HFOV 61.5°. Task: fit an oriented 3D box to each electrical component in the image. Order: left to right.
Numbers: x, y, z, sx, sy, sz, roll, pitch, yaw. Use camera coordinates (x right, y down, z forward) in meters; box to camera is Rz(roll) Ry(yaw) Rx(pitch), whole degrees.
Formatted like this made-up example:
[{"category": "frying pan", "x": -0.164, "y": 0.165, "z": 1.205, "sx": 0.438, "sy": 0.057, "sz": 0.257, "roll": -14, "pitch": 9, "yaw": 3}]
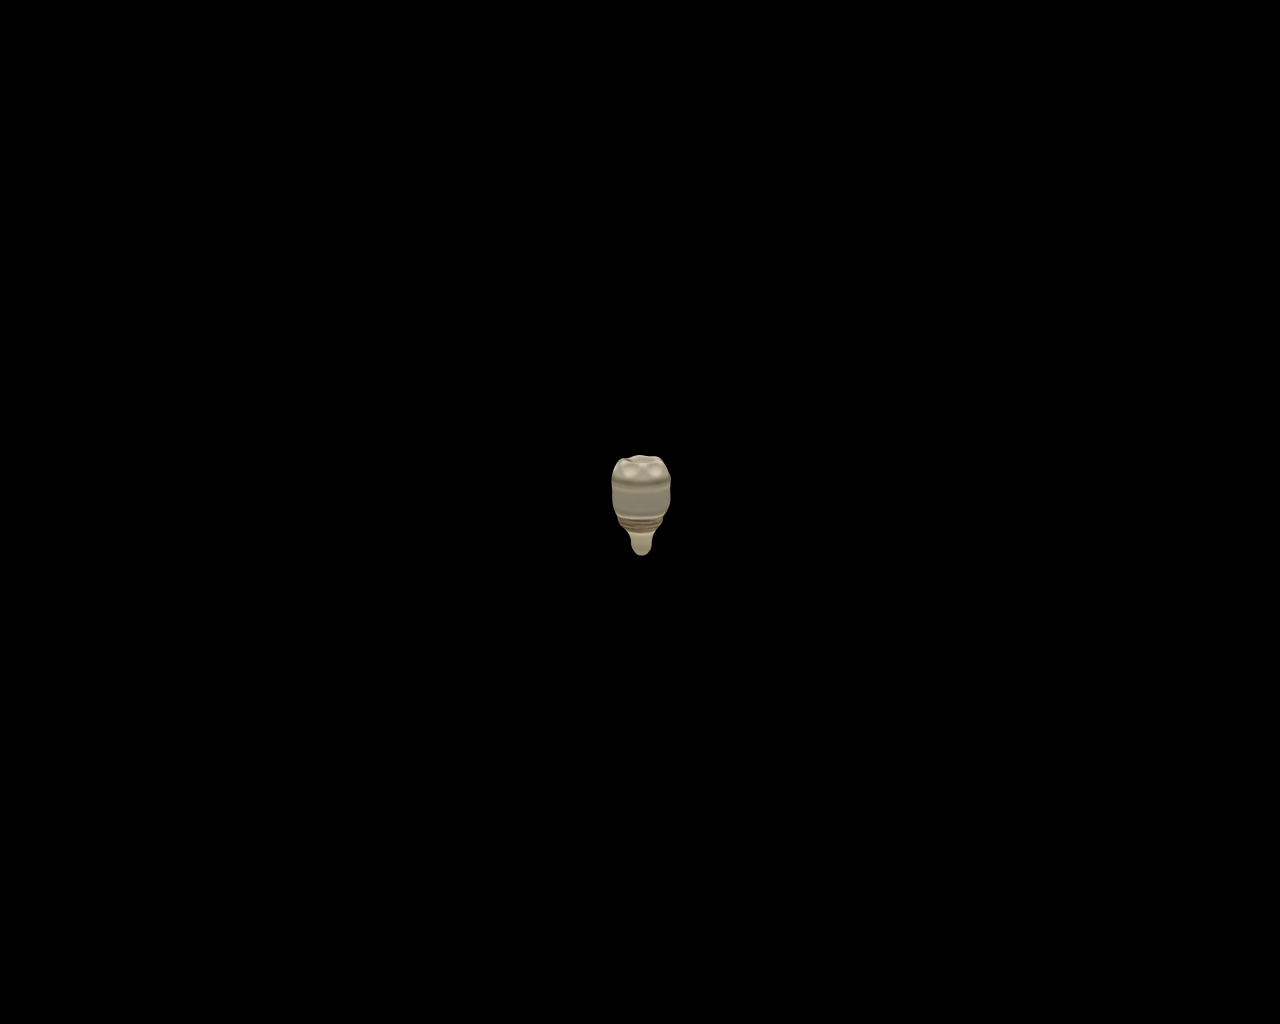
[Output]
[{"category": "electrical component", "x": 0.001, "y": -0.003, "z": 0.650, "sx": 0.035, "sy": 0.061, "sz": 0.035, "roll": 0, "pitch": 16, "yaw": 0}]
